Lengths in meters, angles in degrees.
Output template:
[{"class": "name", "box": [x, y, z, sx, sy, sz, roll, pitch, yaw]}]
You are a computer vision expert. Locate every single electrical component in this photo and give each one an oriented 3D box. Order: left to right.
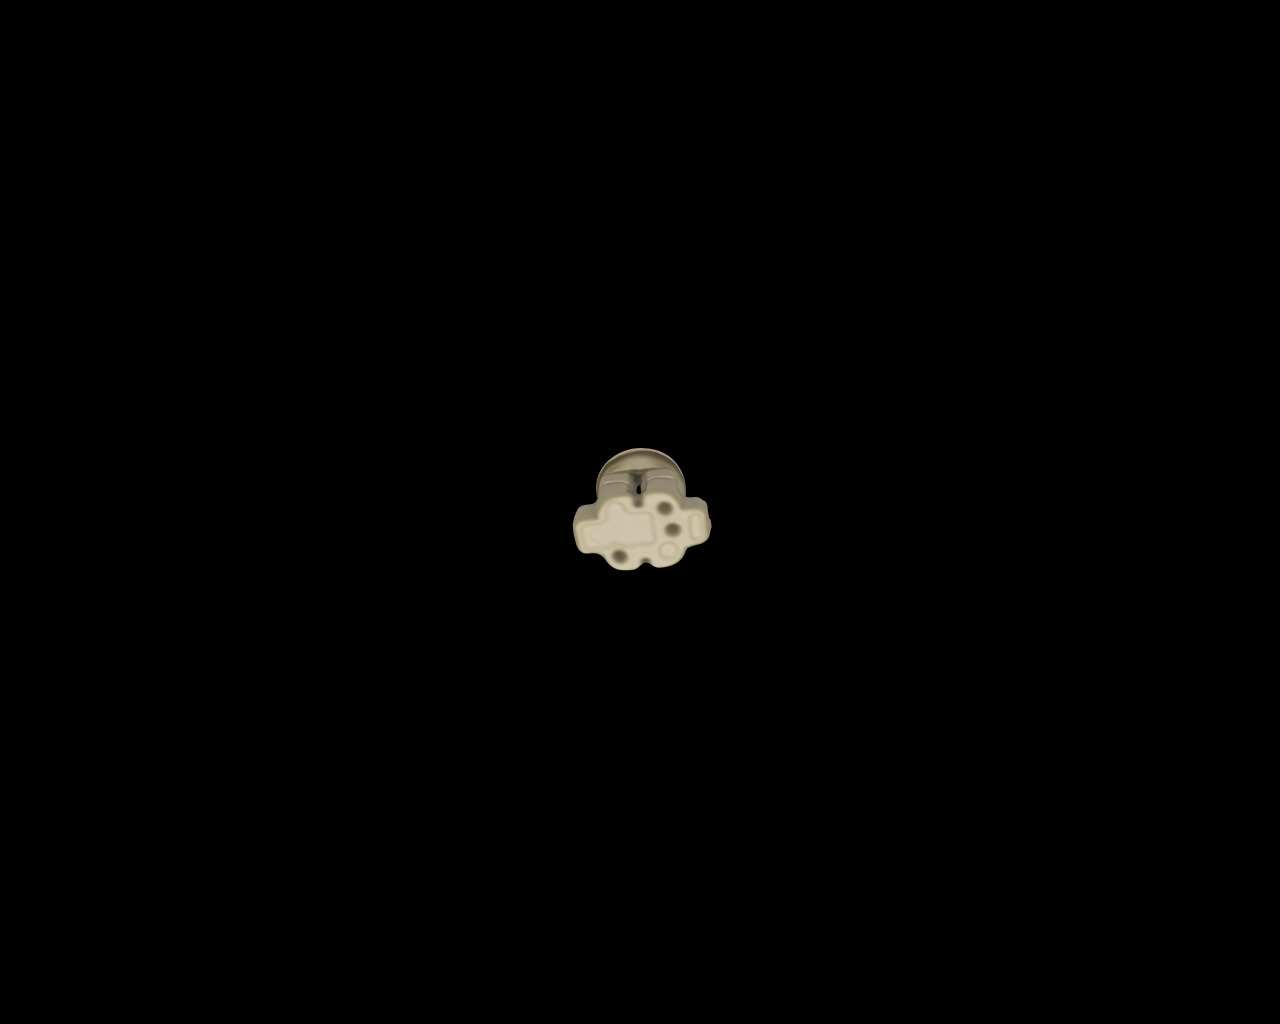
[{"class": "electrical component", "box": [0.001, -0.003, 0.650, 0.078, 0.057, 0.057, -5, 31, 3]}]
